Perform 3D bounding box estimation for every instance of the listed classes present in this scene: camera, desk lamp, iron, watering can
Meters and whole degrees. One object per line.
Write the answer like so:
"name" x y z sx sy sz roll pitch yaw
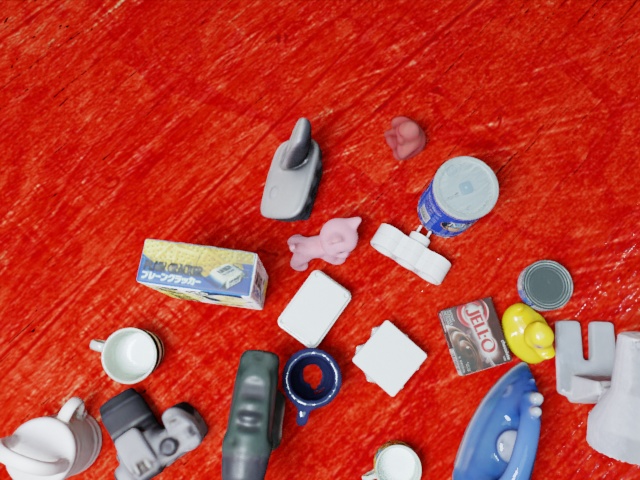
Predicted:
"camera" -0.270 0.293 0.887 0.143 0.101 0.137 -34 81 -8
"desk lamp" 0.442 0.218 0.863 0.118 0.213 0.203 1 78 -1
"iron" 0.296 0.310 0.877 0.118 0.141 0.258 20 79 3
"watering can" -0.401 0.315 0.832 0.101 0.194 0.173 5 78 0

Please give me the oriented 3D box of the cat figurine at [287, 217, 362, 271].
"cat figurine" 0.009 0.003 0.944 0.128 0.118 0.067 -12 79 -4

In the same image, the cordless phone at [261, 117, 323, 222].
"cordless phone" -0.047 -0.112 0.932 0.094 0.185 0.148 11 78 1

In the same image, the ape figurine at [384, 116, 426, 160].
"ape figurine" 0.150 -0.181 0.998 0.076 0.092 0.078 15 79 2

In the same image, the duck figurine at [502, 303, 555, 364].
"duck figurine" 0.349 0.152 0.939 0.077 0.086 0.104 -24 80 -6

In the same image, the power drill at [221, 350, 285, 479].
"power drill" -0.096 0.278 0.840 0.075 0.208 0.230 5 78 0

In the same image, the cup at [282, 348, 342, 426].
"cup" -0.016 0.232 0.909 0.091 0.095 0.118 12 78 1
